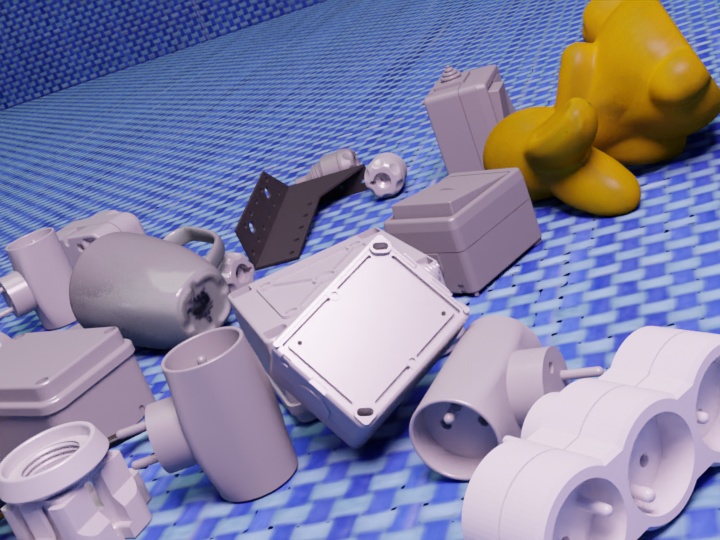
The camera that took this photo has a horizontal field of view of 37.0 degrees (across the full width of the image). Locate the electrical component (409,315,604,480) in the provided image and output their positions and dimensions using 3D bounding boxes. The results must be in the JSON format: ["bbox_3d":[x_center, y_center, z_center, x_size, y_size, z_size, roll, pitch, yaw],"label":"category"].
[{"bbox_3d":[0.072,0.055,0.494,0.079,0.043,0.077,-10,22,29],"label":"electrical component"}]

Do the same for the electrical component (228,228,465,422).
[{"bbox_3d":[-0.011,0.028,0.633,0.109,0.056,0.109,-25,20,-12],"label":"electrical component"}]

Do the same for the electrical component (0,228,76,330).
[{"bbox_3d":[-0.280,0.015,0.910,0.079,0.077,0.043,-30,21,-25],"label":"electrical component"}]

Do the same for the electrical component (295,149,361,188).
[{"bbox_3d":[-0.031,-0.089,1.004,0.061,0.035,0.035,-19,19,14],"label":"electrical component"}]

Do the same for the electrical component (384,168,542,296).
[{"bbox_3d":[0.070,-0.032,0.703,0.062,0.061,0.096,0,28,45],"label":"electrical component"}]

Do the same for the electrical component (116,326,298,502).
[{"bbox_3d":[-0.081,0.078,0.539,0.079,0.077,0.044,-20,19,3],"label":"electrical component"}]

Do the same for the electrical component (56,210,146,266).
[{"bbox_3d":[-0.244,-0.019,1.001,0.095,0.053,0.059,-6,24,36],"label":"electrical component"}]

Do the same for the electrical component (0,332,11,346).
[{"bbox_3d":[-0.287,0.074,0.819,0.040,0.040,0.046,-10,28,27],"label":"electrical component"}]

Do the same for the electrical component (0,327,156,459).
[{"bbox_3d":[-0.197,0.080,0.683,0.113,0.057,0.078,-6,24,37],"label":"electrical component"}]

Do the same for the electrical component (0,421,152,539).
[{"bbox_3d":[-0.146,0.114,0.539,0.058,0.057,0.078,-9,22,31],"label":"electrical component"}]

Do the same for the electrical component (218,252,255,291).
[{"bbox_3d":[-0.112,0.006,0.830,0.061,0.035,0.035,-8,23,39],"label":"electrical component"}]

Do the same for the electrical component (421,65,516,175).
[{"bbox_3d":[0.094,-0.122,0.870,0.061,0.096,0.061,-12,21,22],"label":"electrical component"}]

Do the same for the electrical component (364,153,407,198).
[{"bbox_3d":[0.025,-0.086,0.939,0.035,0.035,0.061,-15,17,17],"label":"electrical component"}]

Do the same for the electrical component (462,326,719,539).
[{"bbox_3d":[0.089,0.069,0.426,0.138,0.052,0.074,-33,22,-31],"label":"electrical component"}]

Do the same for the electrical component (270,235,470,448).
[{"bbox_3d":[0.008,0.034,0.542,0.096,0.062,0.061,-46,-11,-20],"label":"electrical component"}]
